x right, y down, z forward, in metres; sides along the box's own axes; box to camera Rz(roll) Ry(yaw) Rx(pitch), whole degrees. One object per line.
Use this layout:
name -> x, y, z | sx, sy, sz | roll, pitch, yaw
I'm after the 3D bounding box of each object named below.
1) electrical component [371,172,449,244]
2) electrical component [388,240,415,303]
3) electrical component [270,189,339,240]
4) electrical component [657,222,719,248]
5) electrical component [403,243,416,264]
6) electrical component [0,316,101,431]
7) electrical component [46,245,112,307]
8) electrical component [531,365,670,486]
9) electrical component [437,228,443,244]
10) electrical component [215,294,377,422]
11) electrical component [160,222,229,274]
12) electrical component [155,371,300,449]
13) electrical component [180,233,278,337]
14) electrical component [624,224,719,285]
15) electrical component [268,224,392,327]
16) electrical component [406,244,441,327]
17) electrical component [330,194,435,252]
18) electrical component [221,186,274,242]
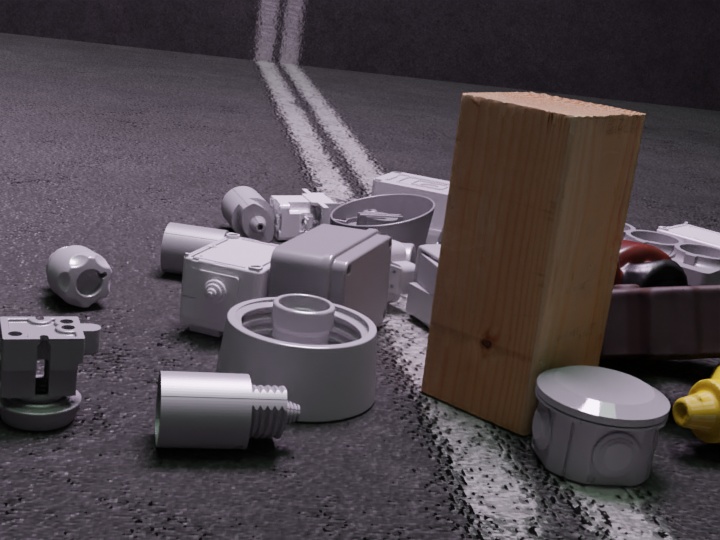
electrical component -> 0.072, -0.065, 1.164 | 0.113, 0.057, 0.078 | 13, 17, 20
electrical component -> 0.000, 0.000, 0.907 | 0.057, 0.058, 0.078 | -4, 18, -42
electrical component -> -0.060, -0.053, 1.095 | 0.064, 0.042, 0.081 | -3, 18, -19
electrical component -> 0.336, -0.009, 1.077 | 0.096, 0.061, 0.062 | 21, 21, 40
electrical component -> 0.025, -0.005, 0.971 | 0.046, 0.040, 0.040 | 4, 15, 11
electrical component -> -0.185, 0.059, 0.621 | 0.066, 0.055, 0.048 | 1, 17, -21
electrical component -> -0.221, 0.001, 0.829 | 0.043, 0.043, 0.062 | -5, 19, -37
electrical component -> 0.145, 0.093, 0.657 | 0.080, 0.051, 0.080 | 7, 16, -2
electrical component -> 0.103, -0.019, 1.021 | 0.055, 0.066, 0.048 | 28, 29, 12
electrical component -> -0.040, 0.050, 0.708 | 0.108, 0.060, 0.108 | 7, 16, -2
electrical component -> -0.126, -0.014, 0.924 | 0.081, 0.043, 0.043 | 8, 16, 3
electrical component -> -0.075, 0.081, 0.617 | 0.081, 0.043, 0.043 | 3, 16, -14
electrical component -> -0.092, 0.015, 0.804 | 0.062, 0.061, 0.096 | 12, 17, 16
electrical component -> 0.275, -0.002, 1.024 | 0.150, 0.061, 0.089 | 20, 20, 37
electrical component -> -0.021, 0.013, 0.814 | 0.057, 0.078, 0.113 | 9, 16, 18
electrical component -> 0.077, 0.017, 0.873 | 0.061, 0.061, 0.096 | -1, 18, -25
electrical component -> 0.019, -0.040, 1.040 | 0.099, 0.064, 0.099 | 7, 16, -2
electrical component -> -0.108, -0.053, 1.068 | 0.043, 0.043, 0.081 | 1, 17, -20
